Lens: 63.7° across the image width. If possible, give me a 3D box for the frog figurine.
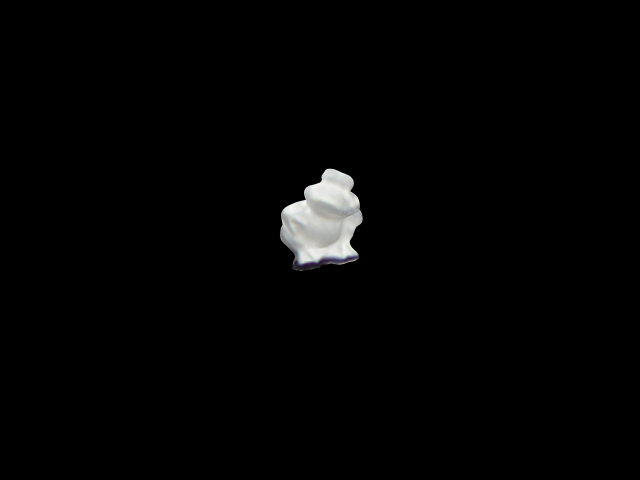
[{"bbox_3d":[0.003,-0.043,0.850,0.137,0.157,0.124,0,18,0],"label":"frog figurine"}]
